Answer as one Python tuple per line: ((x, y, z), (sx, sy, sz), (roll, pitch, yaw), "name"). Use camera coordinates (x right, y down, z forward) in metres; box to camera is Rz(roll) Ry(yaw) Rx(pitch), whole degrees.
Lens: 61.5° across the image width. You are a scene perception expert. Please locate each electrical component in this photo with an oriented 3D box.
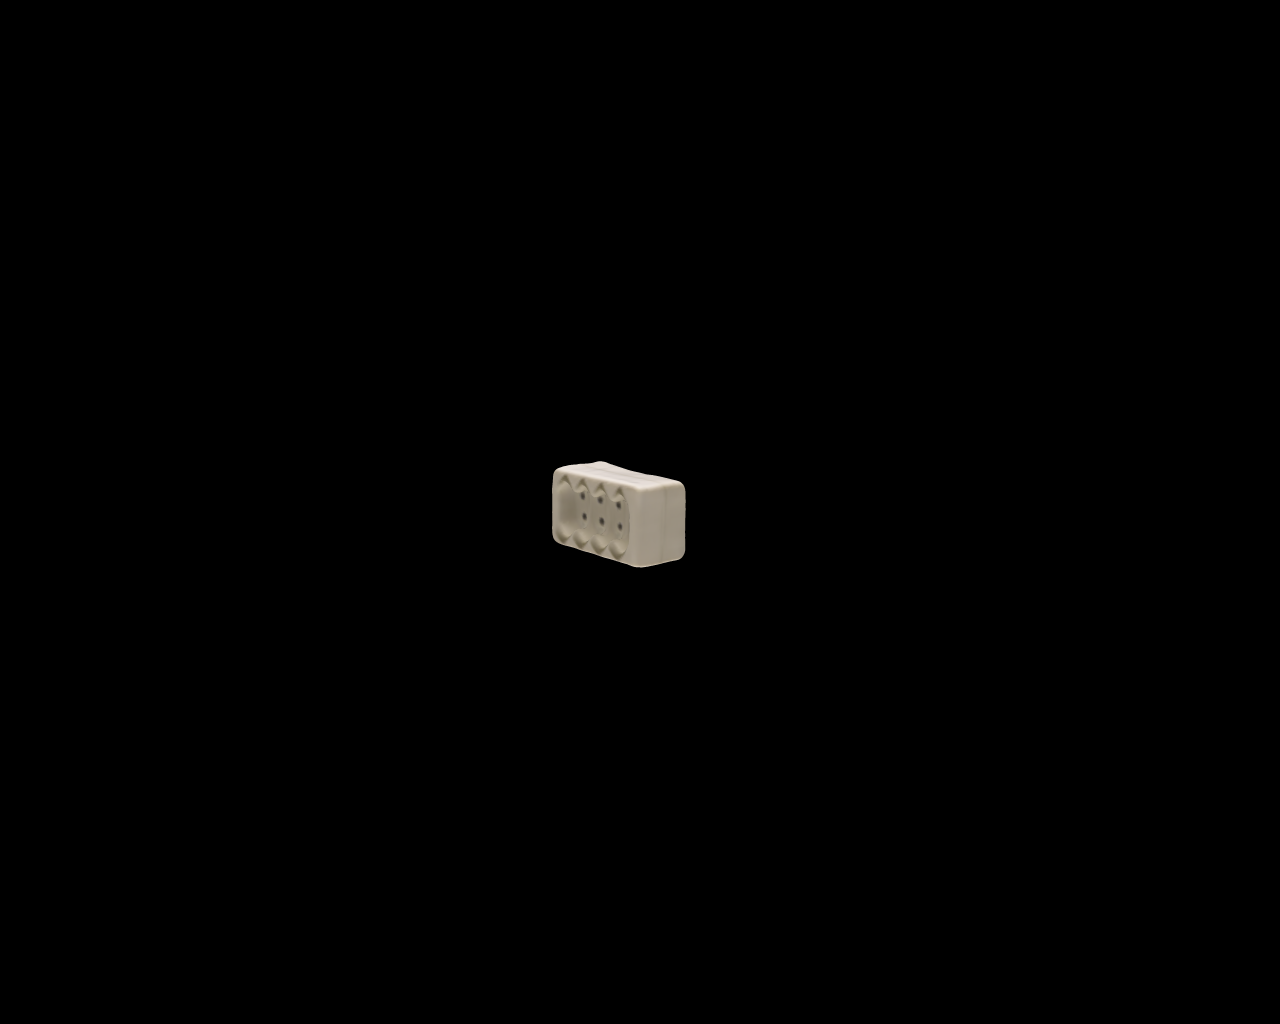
((0.001, -0.003, 0.650), (0.076, 0.047, 0.083), (-11, 17, -38), "electrical component")
